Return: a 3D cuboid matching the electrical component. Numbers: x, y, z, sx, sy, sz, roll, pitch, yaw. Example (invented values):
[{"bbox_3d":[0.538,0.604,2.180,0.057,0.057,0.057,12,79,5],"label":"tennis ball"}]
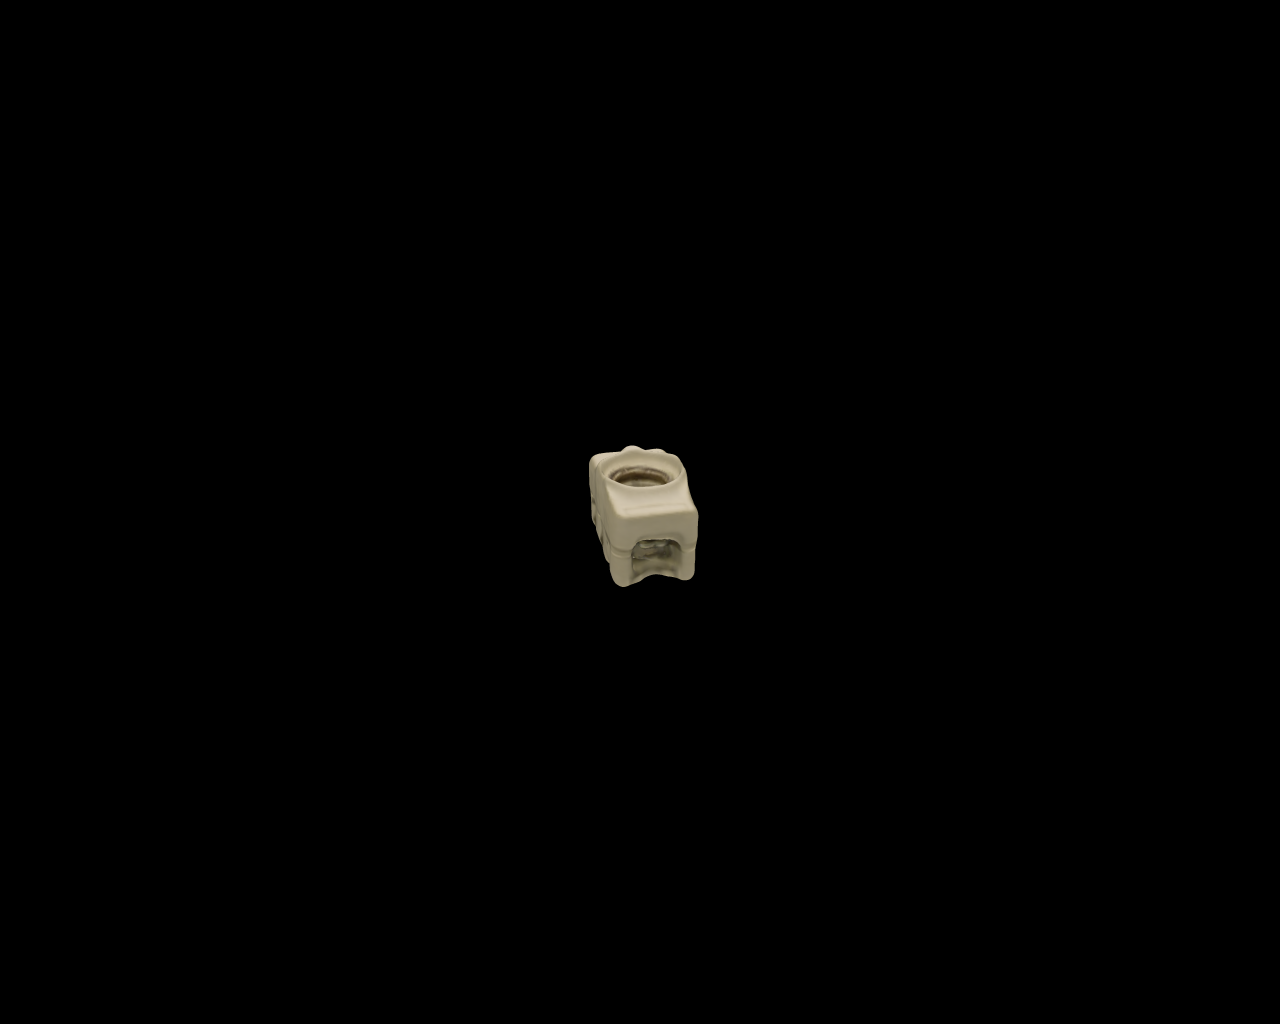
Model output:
[{"bbox_3d":[0.001,-0.003,0.650,0.050,0.055,0.090,-5,29,-10],"label":"electrical component"}]
